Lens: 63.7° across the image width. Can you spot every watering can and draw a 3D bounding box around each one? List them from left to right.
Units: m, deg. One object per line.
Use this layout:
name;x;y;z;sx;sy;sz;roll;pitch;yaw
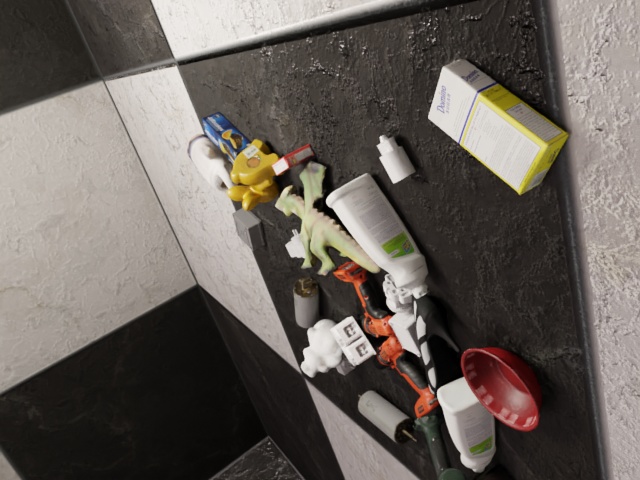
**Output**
watering can;-0.328;-0.244;1.583;0.104;0.227;0.341;-38;-23;-8

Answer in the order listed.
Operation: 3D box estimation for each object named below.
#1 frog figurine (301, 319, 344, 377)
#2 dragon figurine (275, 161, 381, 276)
frog figurine;0.007;0.312;1.494;0.161;0.139;0.120;-29;-21;-25
dragon figurine;0.004;-0.059;1.166;0.123;0.241;0.410;-21;12;-26
